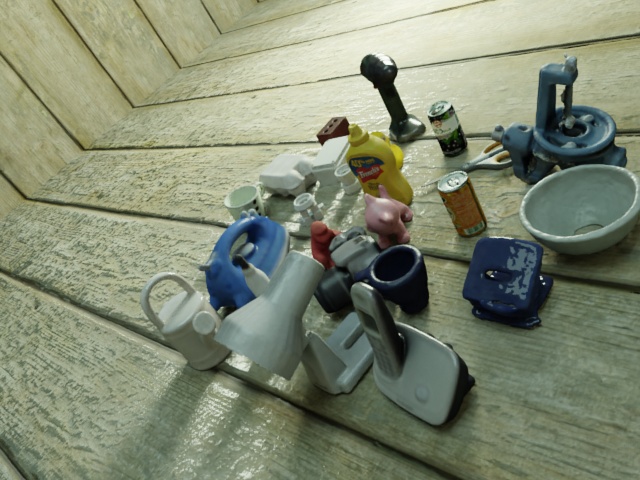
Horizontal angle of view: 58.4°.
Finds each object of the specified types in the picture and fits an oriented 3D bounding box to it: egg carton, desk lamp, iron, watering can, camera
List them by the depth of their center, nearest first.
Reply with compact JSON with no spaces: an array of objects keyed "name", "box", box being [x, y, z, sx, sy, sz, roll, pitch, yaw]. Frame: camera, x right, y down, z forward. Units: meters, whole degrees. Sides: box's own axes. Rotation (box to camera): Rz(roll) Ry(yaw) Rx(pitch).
[{"name":"desk lamp","box":[-0.024,0.132,0.834,0.117,0.214,0.203,15,55,49]},{"name":"camera","box":[0.044,0.052,0.986,0.137,0.101,0.143,-33,33,-1]},{"name":"watering can","box":[-0.237,0.137,1.023,0.172,0.194,0.101,-8,40,32]},{"name":"iron","box":[-0.150,0.020,1.152,0.118,0.142,0.258,-7,41,34]},{"name":"egg carton","box":[-0.076,-0.156,1.387,0.149,0.070,0.107,9,51,46]}]

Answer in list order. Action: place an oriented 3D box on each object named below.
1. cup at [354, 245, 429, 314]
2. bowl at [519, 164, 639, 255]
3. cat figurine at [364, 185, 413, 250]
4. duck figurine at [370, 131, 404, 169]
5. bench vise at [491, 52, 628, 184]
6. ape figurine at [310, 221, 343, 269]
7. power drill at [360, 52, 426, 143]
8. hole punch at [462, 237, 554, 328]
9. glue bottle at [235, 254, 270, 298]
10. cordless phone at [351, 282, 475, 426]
[{"name":"cup","box":[0.121,0.073,0.900,0.117,0.095,0.091,-15,37,25]},{"name":"bowl","box":[0.384,-0.032,0.836,0.167,0.075,0.167,-22,34,16]},{"name":"cat figurine","box":[0.117,-0.049,1.041,0.067,0.118,0.128,-16,36,23]},{"name":"duck figurine","box":[0.133,-0.202,1.257,0.077,0.086,0.104,-31,33,3]},{"name":"bench vise","box":[0.363,-0.183,0.917,0.206,0.220,0.121,-7,41,34]},{"name":"ape figurine","box":[0.010,0.004,1.085,0.078,0.092,0.076,-37,33,-7]},{"name":"power drill","box":[0.160,-0.329,1.288,0.075,0.209,0.229,-30,33,4]},{"name":"hole punch","box":[0.261,0.058,0.806,0.108,0.091,0.101,8,50,45]},{"name":"glue bottle","box":[-0.098,0.086,0.994,0.037,0.173,0.078,-39,33,-10]},{"name":"cordless phone","box":[0.109,0.140,0.738,0.094,0.185,0.147,-46,35,-20]}]
